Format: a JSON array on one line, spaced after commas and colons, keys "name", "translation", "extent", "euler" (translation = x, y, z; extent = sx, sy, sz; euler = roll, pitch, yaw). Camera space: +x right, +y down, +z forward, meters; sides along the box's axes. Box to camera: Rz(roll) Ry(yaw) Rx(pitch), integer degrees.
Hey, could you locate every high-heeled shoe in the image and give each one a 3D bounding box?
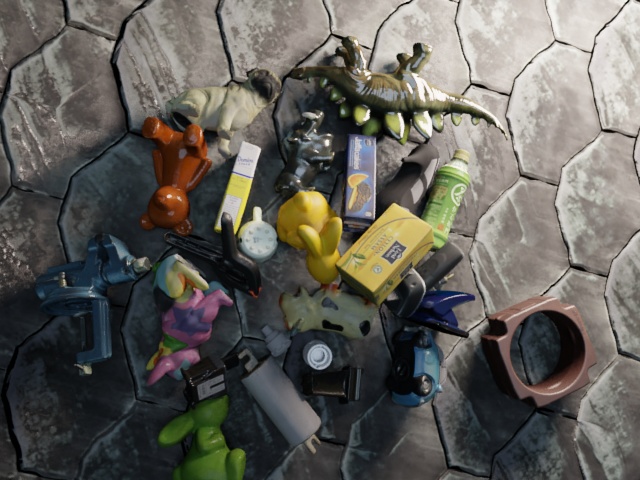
[{"name": "high-heeled shoe", "translation": [0.183, -0.083, 1.137], "extent": [0.086, 0.145, 0.248], "euler": [28, 112, 32]}]

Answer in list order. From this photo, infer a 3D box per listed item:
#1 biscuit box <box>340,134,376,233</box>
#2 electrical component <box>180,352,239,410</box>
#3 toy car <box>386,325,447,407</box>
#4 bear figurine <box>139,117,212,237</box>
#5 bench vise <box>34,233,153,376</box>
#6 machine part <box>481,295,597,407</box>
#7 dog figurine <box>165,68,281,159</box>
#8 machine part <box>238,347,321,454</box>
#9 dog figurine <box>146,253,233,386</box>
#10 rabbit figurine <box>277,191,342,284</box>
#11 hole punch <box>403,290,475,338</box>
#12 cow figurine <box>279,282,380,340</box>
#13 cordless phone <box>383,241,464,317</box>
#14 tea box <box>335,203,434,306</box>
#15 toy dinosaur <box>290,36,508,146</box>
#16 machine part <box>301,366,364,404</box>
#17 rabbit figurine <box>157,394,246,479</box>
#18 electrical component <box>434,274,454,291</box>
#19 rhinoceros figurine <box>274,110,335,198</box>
[{"name": "biscuit box", "translation": [0.077, -0.115, 1.070], "extent": [0.063, 0.059, 0.203], "euler": [6, 61, -3]}, {"name": "electrical component", "translation": [-0.198, 0.256, 1.007], "extent": [0.119, 0.048, 0.074], "euler": [-15, 123, -32]}, {"name": "toy car", "translation": [0.205, 0.258, 1.094], "extent": [0.103, 0.109, 0.161], "euler": [16, 71, -31]}, {"name": "bear figurine", "translation": [-0.284, -0.113, 1.016], "extent": [0.120, 0.132, 0.196], "euler": [14, 79, 7]}, {"name": "bench vise", "translation": [-0.405, 0.119, 0.972], "extent": [0.224, 0.128, 0.240], "euler": [-9, 71, -3]}, {"name": "machine part", "translation": [0.460, 0.232, 1.138], "extent": [0.201, 0.087, 0.201], "euler": [-22, 89, -11]}, {"name": "dog figurine", "translation": [-0.188, -0.283, 1.066], "extent": [0.172, 0.121, 0.190], "euler": [34, 68, -9]}, {"name": "machine part", "translation": [-0.076, 0.310, 1.047], "extent": [0.079, 0.079, 0.243], "euler": [-38, 92, -10]}, {"name": "dog figurine", "translation": [-0.273, 0.157, 1.003], "extent": [0.191, 0.109, 0.219], "euler": [39, 85, -24]}, {"name": "rabbit figurine", "translation": [-0.002, -0.003, 1.029], "extent": [0.122, 0.162, 0.173], "euler": [-14, 78, -15]}, {"name": "hole punch", "translation": [0.238, 0.138, 1.087], "extent": [0.116, 0.142, 0.092], "euler": [18, 85, -22]}, {"name": "cow figurine", "translation": [0.011, 0.146, 1.071], "extent": [0.195, 0.085, 0.127], "euler": [20, 79, -10]}, {"name": "cordless phone", "translation": [0.178, 0.048, 1.062], "extent": [0.184, 0.088, 0.147], "euler": [-41, 51, -1]}, {"name": "tea box", "translation": [0.123, 0.026, 1.003], "extent": [0.098, 0.068, 0.169], "euler": [34, 72, 31]}, {"name": "toy dinosaur", "translation": [0.170, -0.301, 1.118], "extent": [0.472, 0.105, 0.198], "euler": [6, 92, -1]}, {"name": "machine part", "translation": [0.027, 0.288, 1.072], "extent": [0.139, 0.039, 0.084], "euler": [12, 89, -30]}, {"name": "rabbit figurine", "translation": [-0.218, 0.372, 1.018], "extent": [0.159, 0.121, 0.170], "euler": [-2, 69, -3]}, {"name": "electrical component", "translation": [0.232, 0.073, 1.108], "extent": [0.045, 0.102, 0.078], "euler": [43, 108, -5]}, {"name": "rhinoceros figurine", "translation": [-0.029, -0.170, 1.092], "extent": [0.112, 0.073, 0.190], "euler": [22, 85, 3]}]
